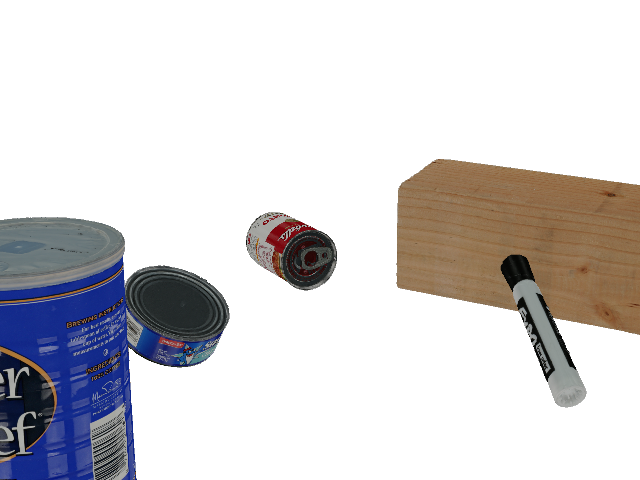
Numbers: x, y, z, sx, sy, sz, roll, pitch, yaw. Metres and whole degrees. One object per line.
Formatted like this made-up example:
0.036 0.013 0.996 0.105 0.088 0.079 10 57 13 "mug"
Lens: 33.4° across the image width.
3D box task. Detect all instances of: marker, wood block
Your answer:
0.135 0.051 0.656 0.020 0.020 0.121 0 40 -11 "marker"
0.172 0.000 0.840 0.206 0.090 0.090 10 23 27 "wood block"

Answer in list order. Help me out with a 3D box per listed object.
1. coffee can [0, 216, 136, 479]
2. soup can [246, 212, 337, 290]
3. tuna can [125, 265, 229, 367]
-0.147 0.068 0.542 0.103 0.140 0.103 0 16 0 "coffee can"
-0.034 0.010 1.202 0.068 0.068 0.102 0 13 -28 "soup can"
-0.118 0.060 0.846 0.086 0.034 0.086 18 32 -12 "tuna can"
